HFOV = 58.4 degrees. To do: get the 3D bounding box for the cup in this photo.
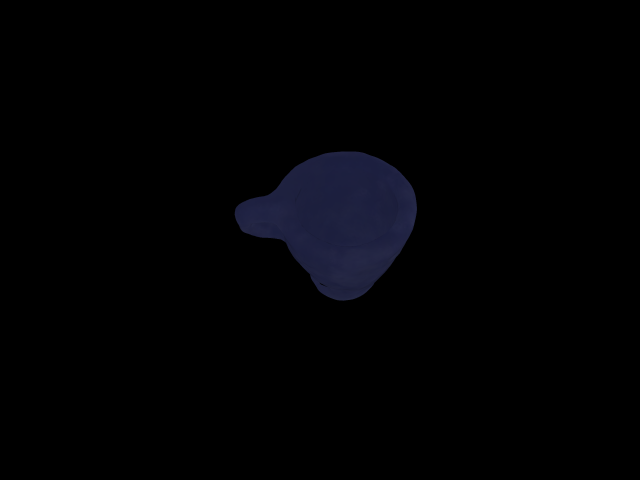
[{"bbox_3d":[0.004,0.001,0.400,0.117,0.095,0.091,-3,55,-2],"label":"cup"}]
